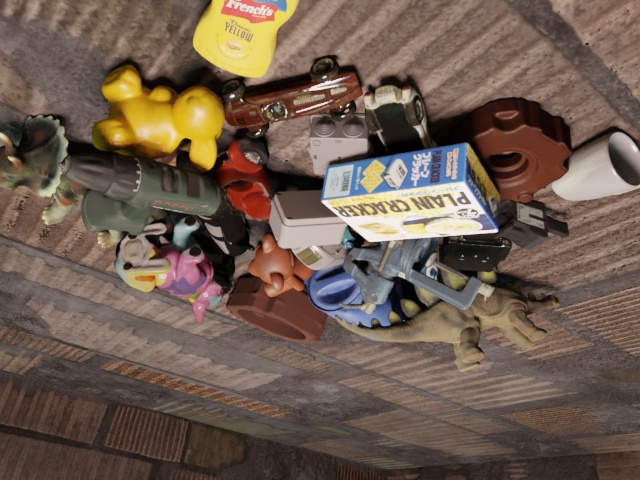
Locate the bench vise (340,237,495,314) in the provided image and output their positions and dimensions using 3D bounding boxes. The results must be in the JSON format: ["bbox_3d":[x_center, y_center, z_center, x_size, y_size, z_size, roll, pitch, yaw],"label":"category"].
[{"bbox_3d":[0.165,0.052,0.901,0.241,0.223,0.128,28,178,22],"label":"bench vise"}]

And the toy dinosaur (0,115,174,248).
[{"bbox_3d":[-0.367,-0.085,0.922,0.404,0.131,0.192,18,148,-28],"label":"toy dinosaur"}]

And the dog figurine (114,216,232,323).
[{"bbox_3d":[-0.263,0.072,0.991,0.192,0.109,0.219,-14,142,-15],"label":"dog figurine"}]

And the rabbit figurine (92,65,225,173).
[{"bbox_3d":[-0.202,-0.158,0.747,0.173,0.122,0.162,-7,152,28],"label":"rabbit figurine"}]

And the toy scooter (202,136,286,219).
[{"bbox_3d":[-0.132,-0.090,0.874,0.135,0.075,0.183,-16,144,4],"label":"toy scooter"}]

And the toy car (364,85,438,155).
[{"bbox_3d":[0.123,-0.145,0.769,0.074,0.056,0.201,-2,147,27],"label":"toy car"}]

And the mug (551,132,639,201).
[{"bbox_3d":[0.401,-0.095,0.778,0.109,0.081,0.107,17,159,-27],"label":"mug"}]

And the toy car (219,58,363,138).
[{"bbox_3d":[-0.043,-0.188,0.737,0.202,0.053,0.089,-4,144,21],"label":"toy car"}]

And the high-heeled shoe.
[{"bbox_3d":[-0.200,-0.063,0.989,0.145,0.086,0.248,21,148,54],"label":"high-heeled shoe"}]

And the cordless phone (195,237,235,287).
[{"bbox_3d":[-0.257,0.065,1.176,0.147,0.088,0.184,8,160,-2],"label":"cordless phone"}]

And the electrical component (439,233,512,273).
[{"bbox_3d":[0.282,0.005,0.979,0.115,0.058,0.134,2,149,5],"label":"electrical component"}]

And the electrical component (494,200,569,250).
[{"bbox_3d":[0.351,-0.027,0.899,0.119,0.075,0.047,14,149,-17],"label":"electrical component"}]

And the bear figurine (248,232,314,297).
[{"bbox_3d":[-0.088,0.049,1.017,0.132,0.120,0.196,-17,176,21],"label":"bear figurine"}]

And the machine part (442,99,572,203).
[{"bbox_3d":[0.268,-0.121,0.776,0.179,0.056,0.179,5,147,3],"label":"machine part"}]

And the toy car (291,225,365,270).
[{"bbox_3d":[-0.002,-0.003,0.960,0.161,0.103,0.109,39,134,-25],"label":"toy car"}]

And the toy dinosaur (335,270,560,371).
[{"bbox_3d":[0.270,0.151,1.054,0.471,0.199,0.105,-11,149,-17],"label":"toy dinosaur"}]

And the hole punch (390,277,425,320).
[{"bbox_3d":[0.194,0.137,1.151,0.116,0.142,0.092,12,154,-30],"label":"hole punch"}]

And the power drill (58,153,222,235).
[{"bbox_3d":[-0.278,-0.068,0.779,0.232,0.086,0.207,6,160,-39],"label":"power drill"}]

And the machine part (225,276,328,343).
[{"bbox_3d":[-0.097,0.159,1.240,0.201,0.087,0.201,32,157,-28],"label":"machine part"}]
